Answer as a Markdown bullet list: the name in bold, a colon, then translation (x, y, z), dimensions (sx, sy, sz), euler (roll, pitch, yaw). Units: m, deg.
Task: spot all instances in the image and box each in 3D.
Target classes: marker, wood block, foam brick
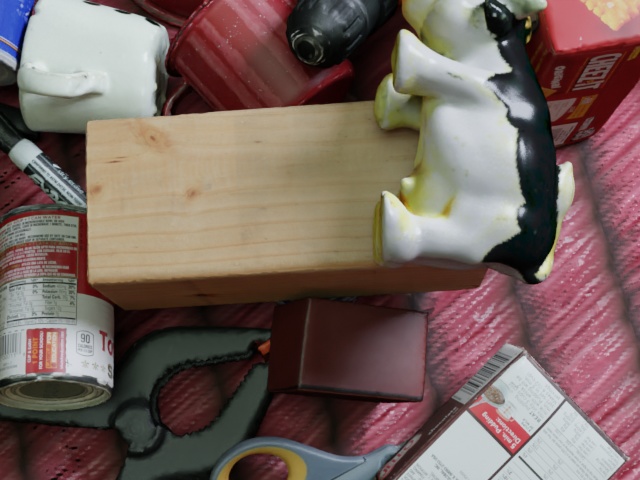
- **marker**: translation (-0.164, -0.035, 0.662), dimensions (0.121, 0.020, 0.020), euler (44, 84, -3)
- **wood block**: translation (-0.016, -0.017, 0.586), dimensions (0.206, 0.091, 0.090), euler (-4, 77, 2)
- **foam brick**: translation (0.015, 0.064, 0.608), dimensions (0.078, 0.053, 0.051), euler (9, 78, -23)

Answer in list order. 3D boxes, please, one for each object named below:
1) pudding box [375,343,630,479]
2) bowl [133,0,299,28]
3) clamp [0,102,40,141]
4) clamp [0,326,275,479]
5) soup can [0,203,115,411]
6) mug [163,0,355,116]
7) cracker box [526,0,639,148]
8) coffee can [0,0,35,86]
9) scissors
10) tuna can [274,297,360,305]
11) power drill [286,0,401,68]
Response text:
- **pudding box**: translation (0.101, 0.128, 0.598), dimensions (0.113, 0.039, 0.090), euler (-44, 93, -4)
- **bowl**: translation (-0.069, -0.220, 0.693), dimensions (0.162, 0.055, 0.162), euler (-1, 78, 5)
- **clamp**: translation (-0.264, -0.091, 0.690), dimensions (0.120, 0.039, 0.171), euler (-33, 83, -10)
- **clamp**: translation (-0.104, 0.123, 0.626), dimensions (0.210, 0.036, 0.164), euler (-25, 78, -4)
- **soup can**: translation (-0.150, 0.039, 0.602), dimensions (0.068, 0.068, 0.102), euler (-6, 68, 4)
- **mug**: translation (-0.042, -0.096, 0.647), dimensions (0.117, 0.093, 0.081), euler (-42, 82, 0)
- **cracker box**: translation (0.124, -0.176, 0.609), dimensions (0.072, 0.164, 0.214), euler (-9, 77, -2)
- **coffee can**: translation (-0.216, -0.174, 0.634), dimensions (0.103, 0.103, 0.140), euler (9, 82, 7)
- **scissors**: translation (0.022, 0.119, 0.615), dimensions (0.201, 0.016, 0.096), euler (-40, 101, -5)
- **tuna can**: translation (-0.004, 0.001, 0.647), dimensions (0.086, 0.034, 0.086), euler (-1, 77, 4)
- **power drill**: translation (-0.017, -0.204, 0.617), dimensions (0.187, 0.057, 0.184), euler (47, 43, -14)
